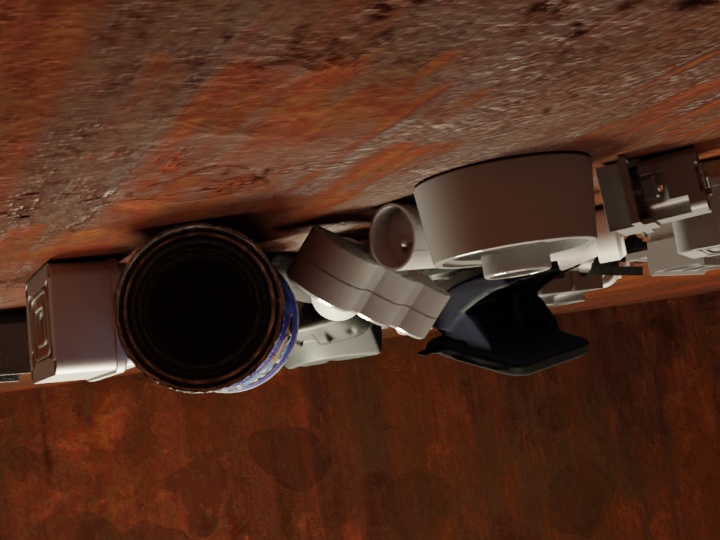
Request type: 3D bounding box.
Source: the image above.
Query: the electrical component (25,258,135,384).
[{"bbox_3d":[-0.196,0.038,0.758,0.057,0.078,0.113,-3,172,-26],"label":"electrical component"}]

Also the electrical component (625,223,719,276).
[{"bbox_3d":[0.278,-0.030,0.888,0.079,0.063,0.121,-13,173,36],"label":"electrical component"}]

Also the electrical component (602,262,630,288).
[{"bbox_3d":[0.272,-0.005,1.221,0.066,0.048,0.055,-10,-179,13],"label":"electrical component"}]

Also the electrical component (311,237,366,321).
[{"bbox_3d":[0.000,0.000,0.836,0.079,0.043,0.077,-27,164,-12],"label":"electrical component"}]

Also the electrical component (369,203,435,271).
[{"bbox_3d":[0.050,-0.023,0.712,0.081,0.043,0.043,-4,172,-41],"label":"electrical component"}]

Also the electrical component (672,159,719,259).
[{"bbox_3d":[0.262,-0.044,0.758,0.078,0.057,0.113,-11,174,23],"label":"electrical component"}]

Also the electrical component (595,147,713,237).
[{"bbox_3d":[0.187,-0.049,0.677,0.064,0.042,0.081,-15,173,21],"label":"electrical component"}]

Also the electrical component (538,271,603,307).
[{"bbox_3d":[0.167,0.009,1.105,0.150,0.061,0.089,-4,172,-39],"label":"electrical component"}]

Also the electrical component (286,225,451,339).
[{"bbox_3d":[0.017,-0.004,0.753,0.138,0.073,0.052,23,-168,-48],"label":"electrical component"}]

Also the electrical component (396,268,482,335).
[{"bbox_3d":[0.073,0.017,1.000,0.099,0.064,0.099,-19,174,-2],"label":"electrical component"}]

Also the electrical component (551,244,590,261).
[{"bbox_3d":[0.118,-0.024,0.803,0.077,0.043,0.079,-6,174,-30],"label":"electrical component"}]

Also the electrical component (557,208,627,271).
[{"bbox_3d":[0.188,-0.026,0.884,0.055,0.045,0.045,-11,174,14],"label":"electrical component"}]

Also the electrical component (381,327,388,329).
[{"bbox_3d":[0.018,0.027,1.054,0.035,0.061,0.035,-9,174,-1],"label":"electrical component"}]

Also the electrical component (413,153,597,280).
[{"bbox_3d":[0.090,-0.027,0.645,0.108,0.060,0.108,-9,174,-1],"label":"electrical component"}]
